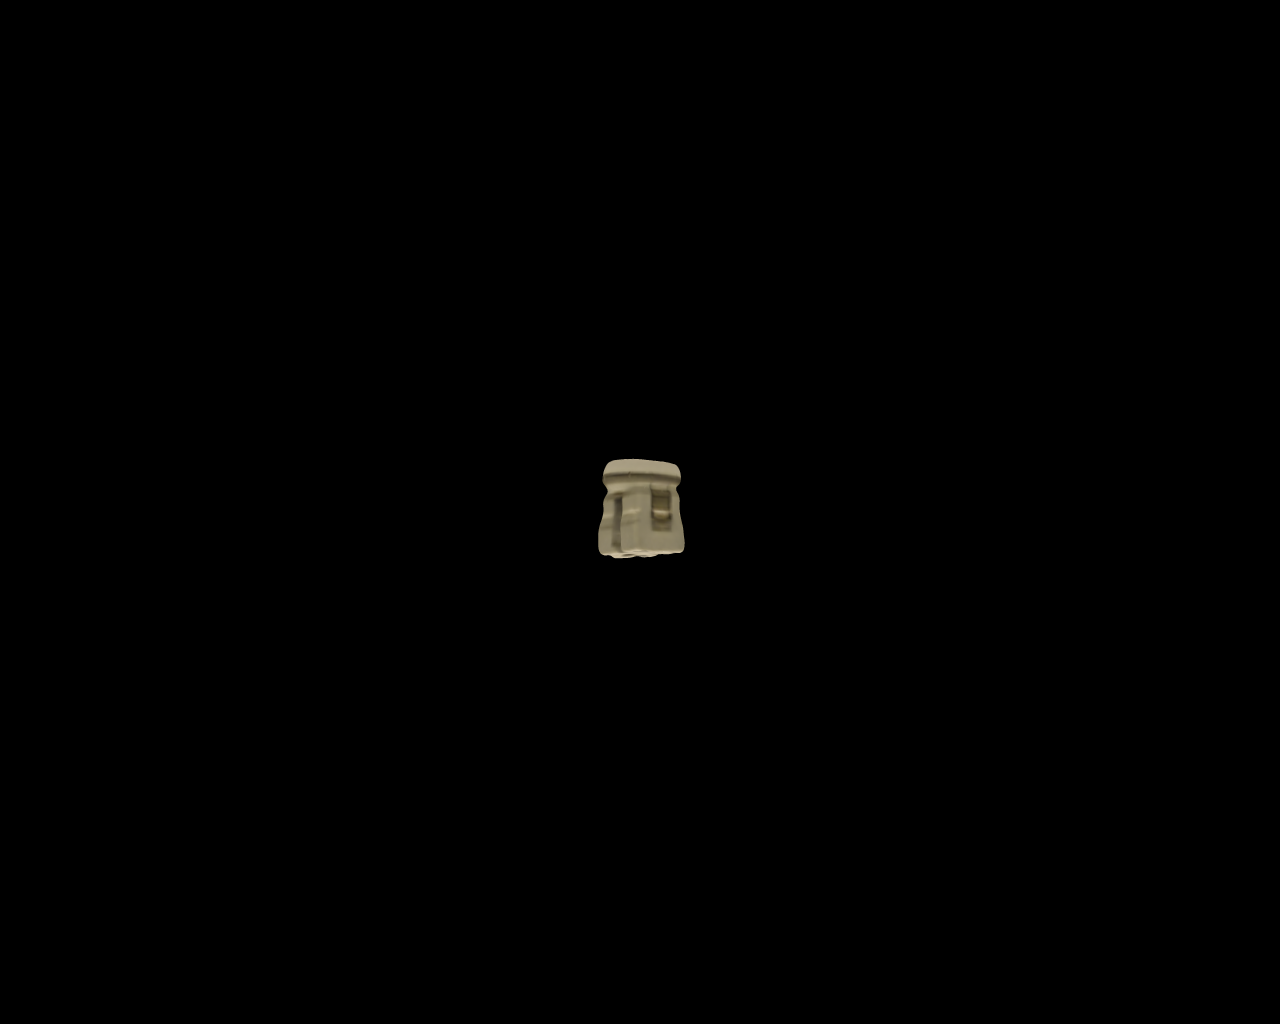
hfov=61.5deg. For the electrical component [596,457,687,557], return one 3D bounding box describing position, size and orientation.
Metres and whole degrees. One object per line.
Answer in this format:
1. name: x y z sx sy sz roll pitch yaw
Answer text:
1. electrical component: 0.001 -0.003 0.650 0.048 0.055 0.066 5 -8 -35
